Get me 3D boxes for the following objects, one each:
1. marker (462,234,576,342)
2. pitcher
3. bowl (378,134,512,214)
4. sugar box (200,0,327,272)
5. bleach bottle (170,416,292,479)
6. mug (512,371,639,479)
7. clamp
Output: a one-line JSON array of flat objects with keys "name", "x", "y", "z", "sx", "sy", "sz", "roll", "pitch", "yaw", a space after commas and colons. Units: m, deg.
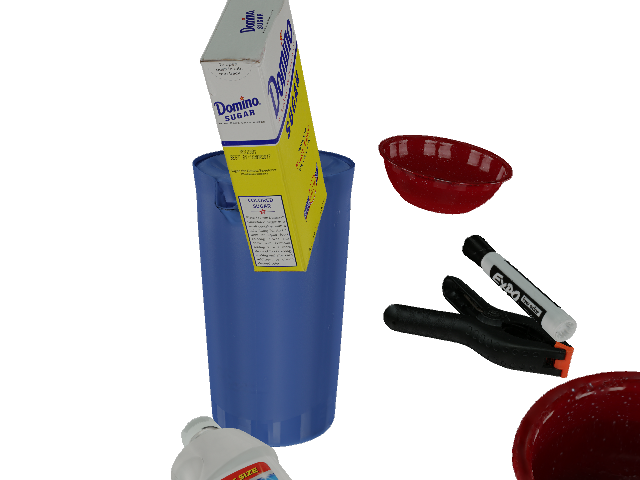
[{"name": "marker", "x": 0.137, "y": 0.030, "z": 0.756, "sx": 0.020, "sy": 0.020, "sz": 0.121, "roll": 0, "pitch": 30, "yaw": -29}, {"name": "pitcher", "x": -0.035, "y": 0.042, "z": 0.915, "sx": 0.149, "sy": 0.243, "sz": 0.145, "roll": -6, "pitch": 18, "yaw": -21}, {"name": "bowl", "x": 0.144, "y": -0.074, "z": 1.271, "sx": 0.162, "sy": 0.055, "sz": 0.162, "roll": 8, "pitch": 24, "yaw": -4}, {"name": "sugar box", "x": -0.034, "y": -0.073, "z": 0.735, "sx": 0.048, "sy": 0.176, "sz": 0.093, "roll": 1, "pitch": 41, "yaw": 12}, {"name": "bleach bottle", "x": -0.050, "y": 0.208, "z": 0.722, "sx": 0.102, "sy": 0.068, "sz": 0.251, "roll": -16, "pitch": 34, "yaw": -19}, {"name": "mug", "x": 0.123, "y": 0.108, "z": 0.375, "sx": 0.117, "sy": 0.081, "sz": 0.093, "roll": 5, "pitch": 37, "yaw": 8}, {"name": "clamp", "x": 0.157, "y": 0.078, "z": 0.994, "sx": 0.172, "sy": 0.039, "sz": 0.120, "roll": 20, "pitch": 32, "yaw": 23}]
